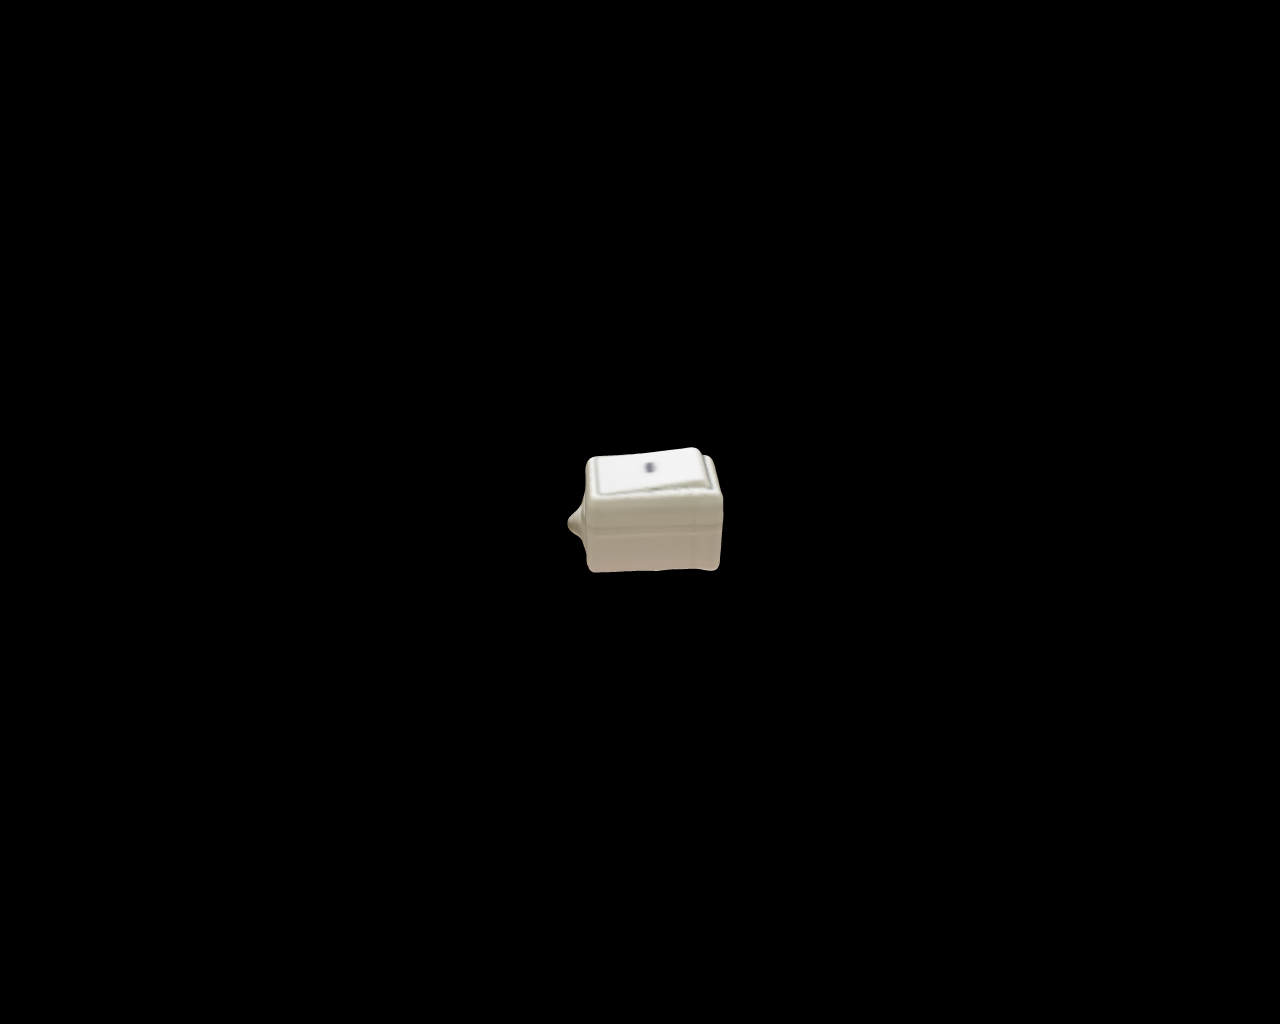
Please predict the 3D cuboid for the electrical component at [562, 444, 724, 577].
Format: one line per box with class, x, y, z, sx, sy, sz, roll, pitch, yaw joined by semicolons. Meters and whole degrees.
electrical component;0.001;-0.003;0.650;0.096;0.061;0.062;-1;28;-2
